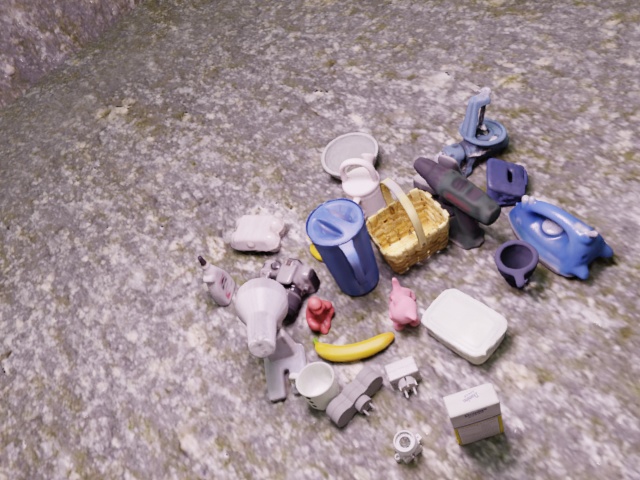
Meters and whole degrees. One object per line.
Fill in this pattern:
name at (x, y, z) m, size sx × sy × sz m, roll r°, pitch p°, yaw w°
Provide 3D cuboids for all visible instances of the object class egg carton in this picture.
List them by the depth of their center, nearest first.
egg carton at (-0.170, -0.015, 1.570) m, size 0.150 × 0.070 × 0.107 m, roll 0°, pitch 54°, yaw 21°

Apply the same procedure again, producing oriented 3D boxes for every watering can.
watering can at (0.108, -0.148, 1.487) m, size 0.101 × 0.194 × 0.172 m, roll -15°, pitch 50°, yaw 9°

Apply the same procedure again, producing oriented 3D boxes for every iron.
iron at (0.516, -0.032, 1.280) m, size 0.119 × 0.142 × 0.257 m, roll -39°, pitch 50°, yaw -11°

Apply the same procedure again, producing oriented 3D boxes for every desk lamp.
desk lamp at (-0.106, 0.217, 1.270) m, size 0.118 × 0.214 × 0.203 m, roll -19°, pitch 50°, yaw 6°

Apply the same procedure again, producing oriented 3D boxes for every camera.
camera at (-0.091, 0.120, 1.415) m, size 0.142 × 0.101 × 0.137 m, roll 5°, pitch 56°, yaw 24°

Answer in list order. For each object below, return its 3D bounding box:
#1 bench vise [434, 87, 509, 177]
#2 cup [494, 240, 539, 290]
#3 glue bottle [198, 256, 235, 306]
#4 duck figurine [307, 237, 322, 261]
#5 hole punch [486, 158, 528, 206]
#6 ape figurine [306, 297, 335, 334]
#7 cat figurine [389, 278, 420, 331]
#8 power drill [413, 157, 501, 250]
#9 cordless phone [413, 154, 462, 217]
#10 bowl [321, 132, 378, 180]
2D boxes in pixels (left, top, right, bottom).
bench vise at (0.390, -0.267, 1.457) m, size 0.208 × 0.220 × 0.121 m, roll -44°, pitch 52°, yaw -16°
cup at (0.435, 0.072, 1.260) m, size 0.091 × 0.095 × 0.117 m, roll -8°, pitch 51°, yaw 15°
glue bottle at (-0.269, 0.094, 1.453) m, size 0.037 × 0.173 × 0.078 m, roll -5°, pitch 52°, yaw 17°
duck figurine at (0.014, 0.005, 1.475) m, size 0.104 × 0.086 × 0.077 m, roll 13°, pitch 59°, yaw 28°
hole punch at (0.463, -0.148, 1.423) m, size 0.101 × 0.091 × 0.108 m, roll -2°, pitch 53°, yaw 19°
ape figurine at (-0.005, 0.168, 1.351) m, size 0.078 × 0.092 × 0.076 m, roll -36°, pitch 50°, yaw -9°
cat figurine at (0.182, 0.144, 1.283) m, size 0.067 × 0.118 × 0.127 m, roll -16°, pitch 50°, yaw 8°
power drill at (0.321, -0.080, 1.345) m, size 0.076 × 0.209 × 0.228 m, roll -44°, pitch 51°, yaw -15°
cordless phone at (0.299, -0.160, 1.431) m, size 0.147 × 0.185 × 0.094 m, roll 24°, pitch 65°, yaw 33°
bowl at (0.092, -0.225, 1.632) m, size 0.167 × 0.075 × 0.167 m, roll -10°, pitch 51°, yaw 13°
